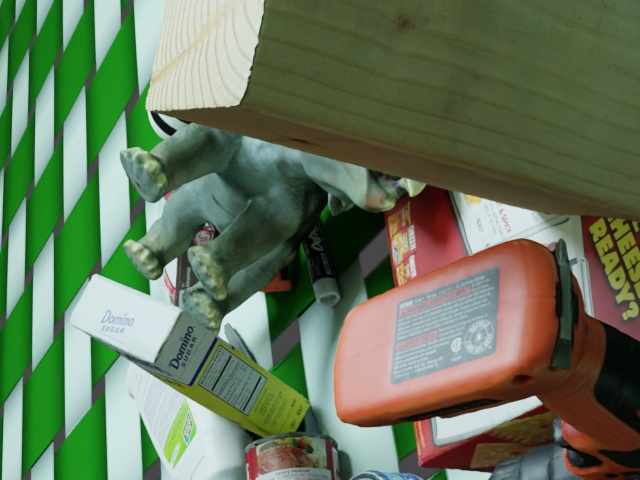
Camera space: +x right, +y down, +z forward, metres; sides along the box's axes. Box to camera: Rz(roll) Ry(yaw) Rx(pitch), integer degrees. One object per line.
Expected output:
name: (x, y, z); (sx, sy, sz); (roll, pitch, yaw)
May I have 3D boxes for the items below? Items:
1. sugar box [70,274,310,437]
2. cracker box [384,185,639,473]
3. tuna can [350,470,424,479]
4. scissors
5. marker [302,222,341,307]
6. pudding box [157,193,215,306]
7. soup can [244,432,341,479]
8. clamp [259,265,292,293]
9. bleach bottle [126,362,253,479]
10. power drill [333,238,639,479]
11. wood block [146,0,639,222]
sugar box: (-0.089, 0.089, 0.763); (0.093, 0.176, 0.048); (17, 76, 38)
cracker box: (0.126, 0.013, 0.553); (0.214, 0.072, 0.164); (-40, 47, 48)
tuna can: (0.041, 0.191, 0.682); (0.086, 0.033, 0.086); (-33, 51, 53)
scissors: (-0.054, 0.144, 0.888); (0.202, 0.016, 0.096); (29, 105, 61)
marker: (-0.006, 0.001, 0.850); (0.020, 0.020, 0.121); (-55, 37, 37)
pudding box: (-0.130, 0.014, 1.020); (0.090, 0.039, 0.113); (-120, 33, -52)
soup can: (-0.016, 0.194, 0.747); (0.069, 0.068, 0.102); (-43, 44, 47)
clamp: (-0.070, -0.027, 0.948); (0.165, 0.036, 0.210); (111, 148, -47)
bleach bottle: (-0.106, 0.163, 0.906); (0.103, 0.068, 0.251); (-70, 27, 21)
power drill: (0.098, 0.075, 0.447); (0.185, 0.187, 0.057); (-28, 46, 42)
wood block: (0.047, -0.072, 0.440); (0.091, 0.205, 0.090); (9, 88, 59)
